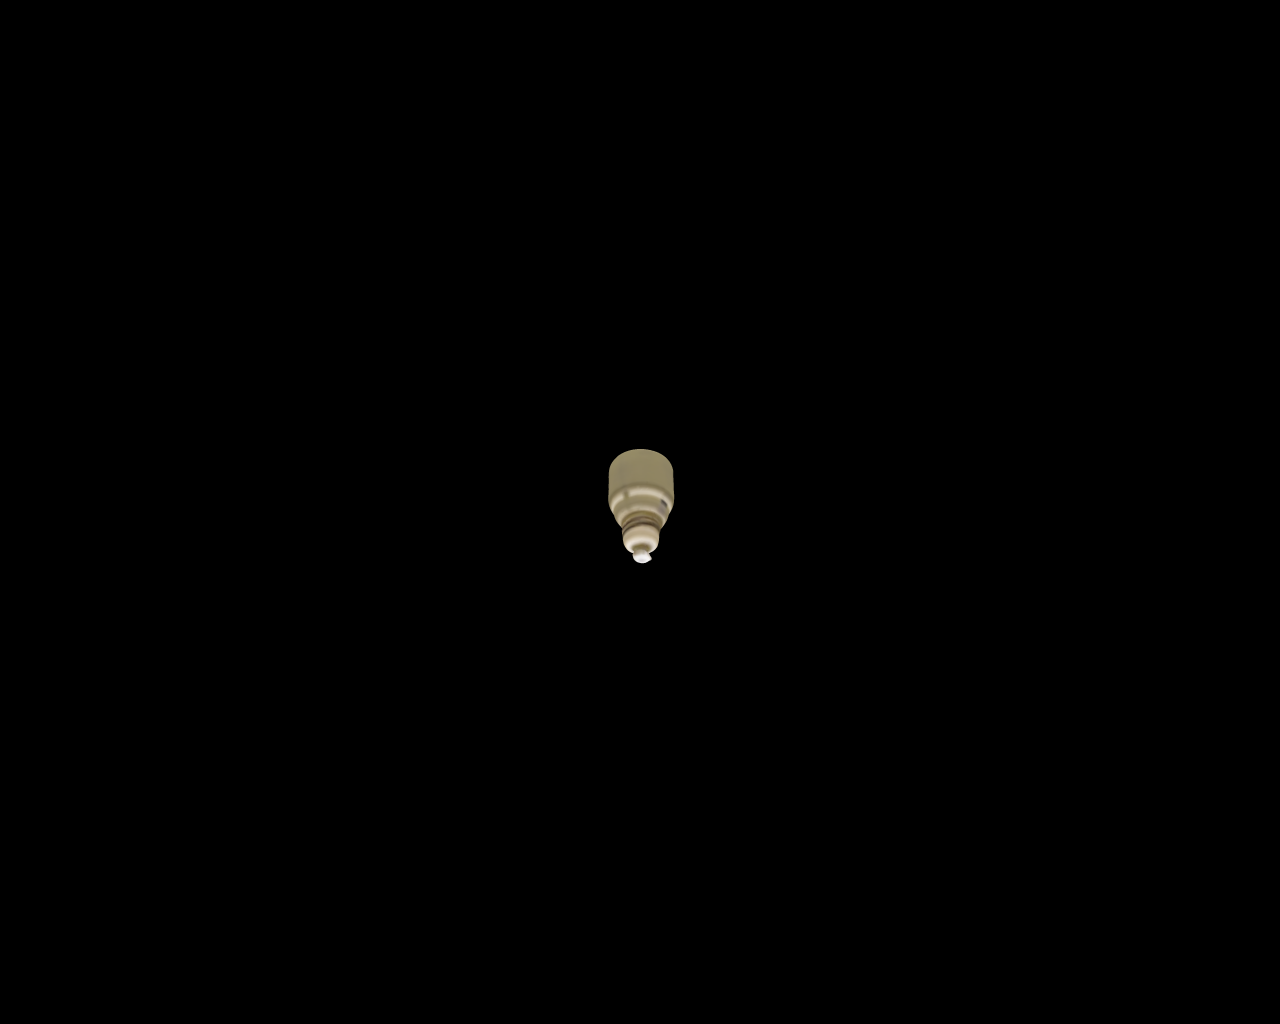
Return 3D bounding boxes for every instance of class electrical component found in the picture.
[{"bbox_3d":[0.001,-0.003,0.650,0.040,0.078,0.040,0,-37,0],"label":"electrical component"}]
